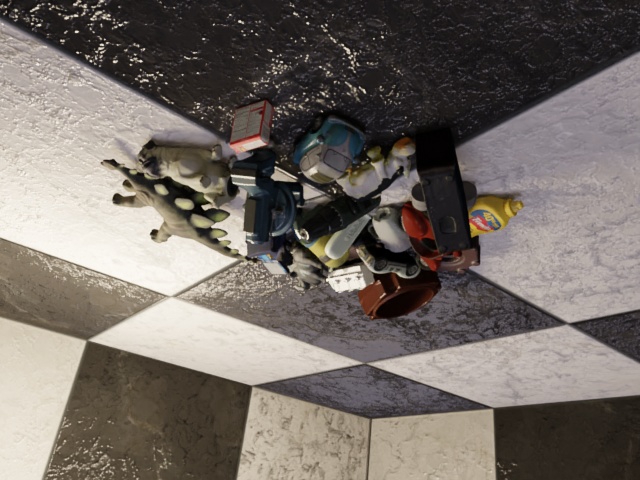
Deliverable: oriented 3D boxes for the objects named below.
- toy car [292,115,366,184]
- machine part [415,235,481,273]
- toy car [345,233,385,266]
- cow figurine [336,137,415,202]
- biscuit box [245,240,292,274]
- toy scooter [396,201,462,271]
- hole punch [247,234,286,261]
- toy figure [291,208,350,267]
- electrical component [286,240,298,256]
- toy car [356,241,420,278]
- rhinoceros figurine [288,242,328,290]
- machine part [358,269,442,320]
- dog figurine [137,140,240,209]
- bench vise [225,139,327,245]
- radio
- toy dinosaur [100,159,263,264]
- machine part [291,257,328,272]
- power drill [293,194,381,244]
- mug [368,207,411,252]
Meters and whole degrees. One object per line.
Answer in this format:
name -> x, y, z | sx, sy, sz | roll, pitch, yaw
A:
toy car -> 0.009, -0.165, 1.056 | 0.109, 0.103, 0.162 | 26, 145, -30
machine part -> 0.331, 0.028, 1.394 | 0.179, 0.056, 0.179 | 7, 152, 4
toy car -> 0.091, 0.024, 1.446 | 0.089, 0.053, 0.202 | 25, 152, -23
cow figurine -> 0.125, -0.135, 1.079 | 0.167, 0.068, 0.098 | -23, 123, 21
biscuit box -> -0.141, 0.027, 1.499 | 0.059, 0.063, 0.202 | -2, 151, 18
toy scooter -> 0.257, -0.007, 1.229 | 0.135, 0.075, 0.183 | 3, 123, 57
hole punch -> -0.131, -0.012, 1.347 | 0.092, 0.142, 0.116 | 8, 163, -14
toy figure -> -0.004, -0.003, 1.356 | 0.180, 0.089, 0.082 | 34, 172, -16
electrical component -> -0.052, 0.033, 1.508 | 0.078, 0.045, 0.102 | -13, 146, 31
toy car -> 0.175, 0.053, 1.358 | 0.201, 0.074, 0.056 | 11, 123, -38
rhinoceros figurine -> -0.034, 0.077, 1.458 | 0.112, 0.073, 0.190 | 3, 147, 4
machine part -> 0.226, 0.145, 1.523 | 0.201, 0.087, 0.201 | -3, 148, -27
dog figurine -> -0.287, -0.148, 1.188 | 0.191, 0.121, 0.172 | 11, 152, 24
bench vise -> -0.098, -0.105, 1.160 | 0.129, 0.223, 0.240 | -5, -179, 31
radio -> 0.243, -0.089, 1.049 | 0.073, 0.131, 0.229 | -11, 131, 19
toy dinosaur -> -0.335, -0.058, 1.322 | 0.199, 0.105, 0.470 | -13, 141, 32
machine part -> -0.041, 0.077, 1.597 | 0.139, 0.039, 0.084 | -10, 142, 32
power drill -> 0.013, -0.049, 1.206 | 0.086, 0.232, 0.207 | 59, 153, 1
mug -> 0.165, -0.033, 1.307 | 0.110, 0.081, 0.107 | 4, 147, 41
